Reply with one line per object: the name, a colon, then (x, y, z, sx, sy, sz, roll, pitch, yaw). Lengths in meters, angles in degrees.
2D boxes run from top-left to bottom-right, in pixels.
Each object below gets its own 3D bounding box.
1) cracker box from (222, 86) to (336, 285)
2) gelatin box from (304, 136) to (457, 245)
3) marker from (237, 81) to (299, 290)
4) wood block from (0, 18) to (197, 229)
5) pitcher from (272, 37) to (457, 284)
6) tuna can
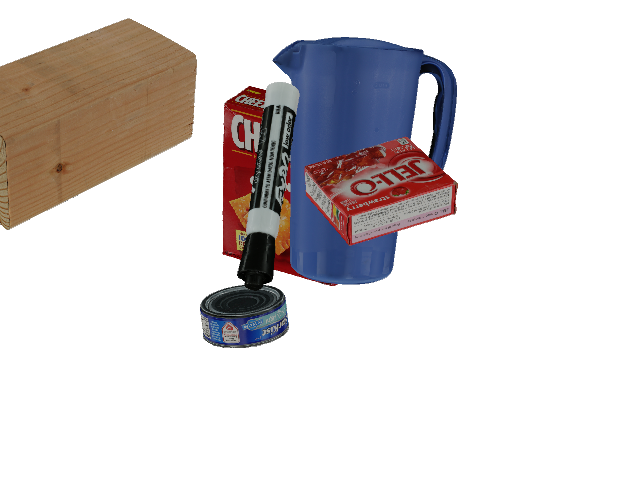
cracker box: (-0.037, -0.064, 1.310, 0.164, 0.214, 0.072, 16, 33, 21)
gelatin box: (0.043, -0.037, 0.768, 0.089, 0.030, 0.073, -17, 39, -18)
marker: (-0.028, -0.030, 0.574, 0.020, 0.121, 0.020, 6, -25, 2)
wood block: (-0.209, -0.104, 0.902, 0.090, 0.091, 0.205, 31, 43, 26)
pitcher: (0.040, -0.083, 1.088, 0.149, 0.243, 0.144, 12, 15, 32)
tuna can: (-0.075, 0.073, 1.046, 0.086, 0.034, 0.086, -5, 18, 1)
